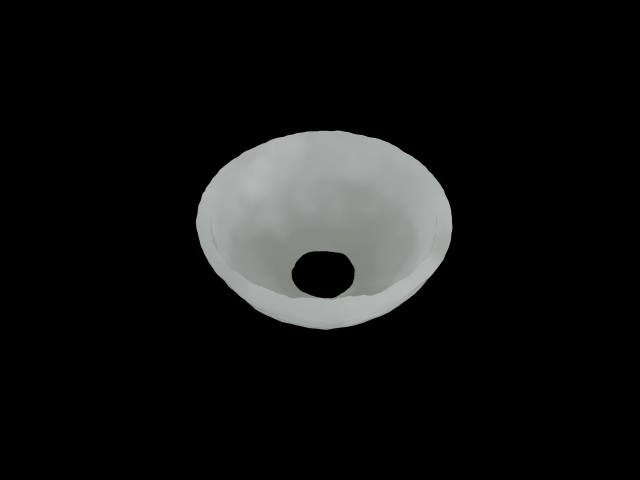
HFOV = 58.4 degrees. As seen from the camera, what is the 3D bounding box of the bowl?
[{"bbox_3d":[0.004,0.001,0.400,0.167,0.075,0.167,0,48,0],"label":"bowl"}]
